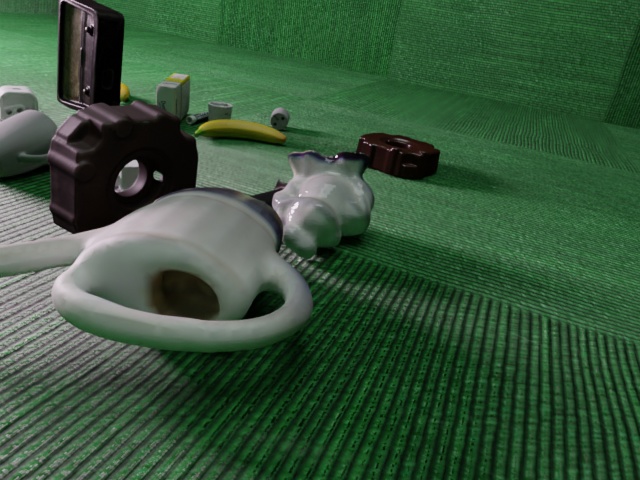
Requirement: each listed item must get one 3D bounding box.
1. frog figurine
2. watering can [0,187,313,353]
[{"bbox_3d":[0.002,-0.035,0.696,0.137,0.120,0.163,15,59,-8],"label":"frog figurine"},{"bbox_3d":[-0.171,0.015,0.485,0.348,0.102,0.228,11,23,5],"label":"watering can"}]
